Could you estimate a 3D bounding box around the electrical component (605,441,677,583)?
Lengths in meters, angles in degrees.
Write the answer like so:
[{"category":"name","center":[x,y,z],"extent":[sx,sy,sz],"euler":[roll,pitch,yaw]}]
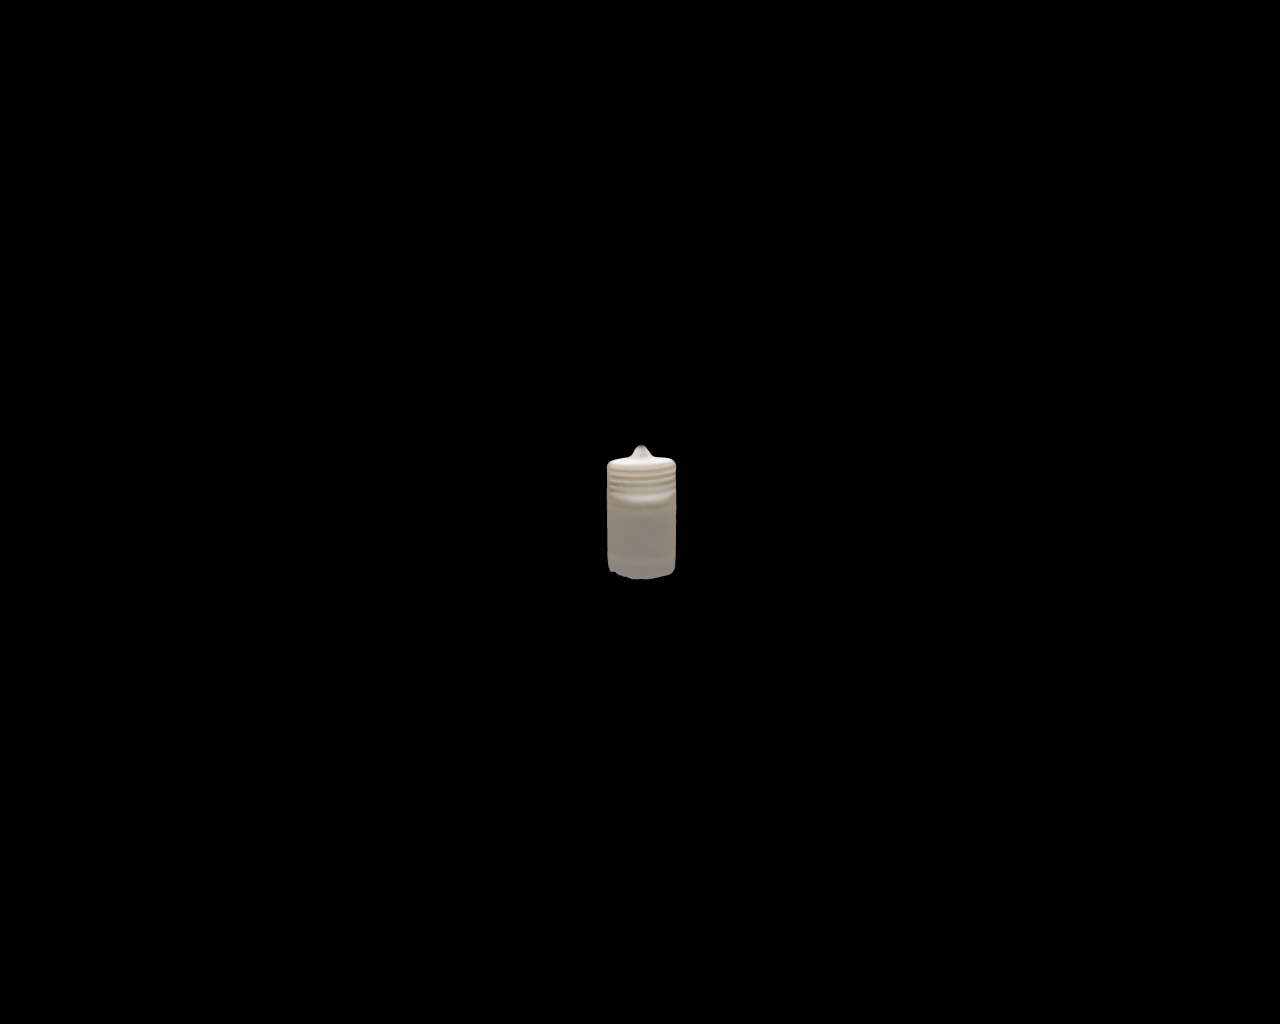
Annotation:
[{"category":"electrical component","center":[0.001,-0.003,0.650],"extent":[0.043,0.080,0.043],"euler":[0,16,0]}]
